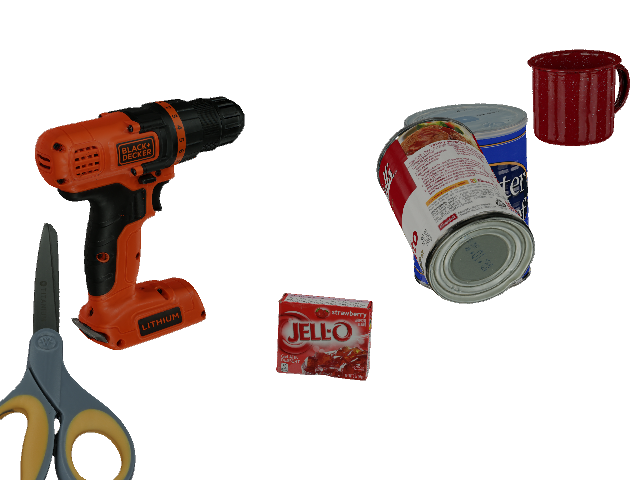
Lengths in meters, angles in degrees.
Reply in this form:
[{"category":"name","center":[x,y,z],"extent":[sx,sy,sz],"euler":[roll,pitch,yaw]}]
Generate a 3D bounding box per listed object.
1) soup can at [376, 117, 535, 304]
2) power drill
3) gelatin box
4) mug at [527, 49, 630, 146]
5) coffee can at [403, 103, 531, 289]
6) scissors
[{"category":"soup can","center":[0.081,-0.019,0.646],"extent":[0.068,0.069,0.102],"euler":[0,39,-18]},{"category":"power drill","center":[-0.136,-0.018,0.860],"extent":[0.184,0.188,0.057],"euler":[-18,26,-37]},{"category":"gelatin box","center":[0.003,0.092,1.021],"extent":[0.089,0.073,0.030],"euler":[5,15,8]},{"category":"mug","center":[0.271,-0.150,1.105],"extent":[0.117,0.081,0.093],"euler":[-16,24,-25]},{"category":"coffee can","center":[0.127,-0.038,0.915],"extent":[0.103,0.140,0.103],"euler":[-5,19,2]},{"category":"scissors","center":[-0.141,0.073,0.614],"extent":[0.096,0.201,0.016],"euler":[15,-44,-6]}]
